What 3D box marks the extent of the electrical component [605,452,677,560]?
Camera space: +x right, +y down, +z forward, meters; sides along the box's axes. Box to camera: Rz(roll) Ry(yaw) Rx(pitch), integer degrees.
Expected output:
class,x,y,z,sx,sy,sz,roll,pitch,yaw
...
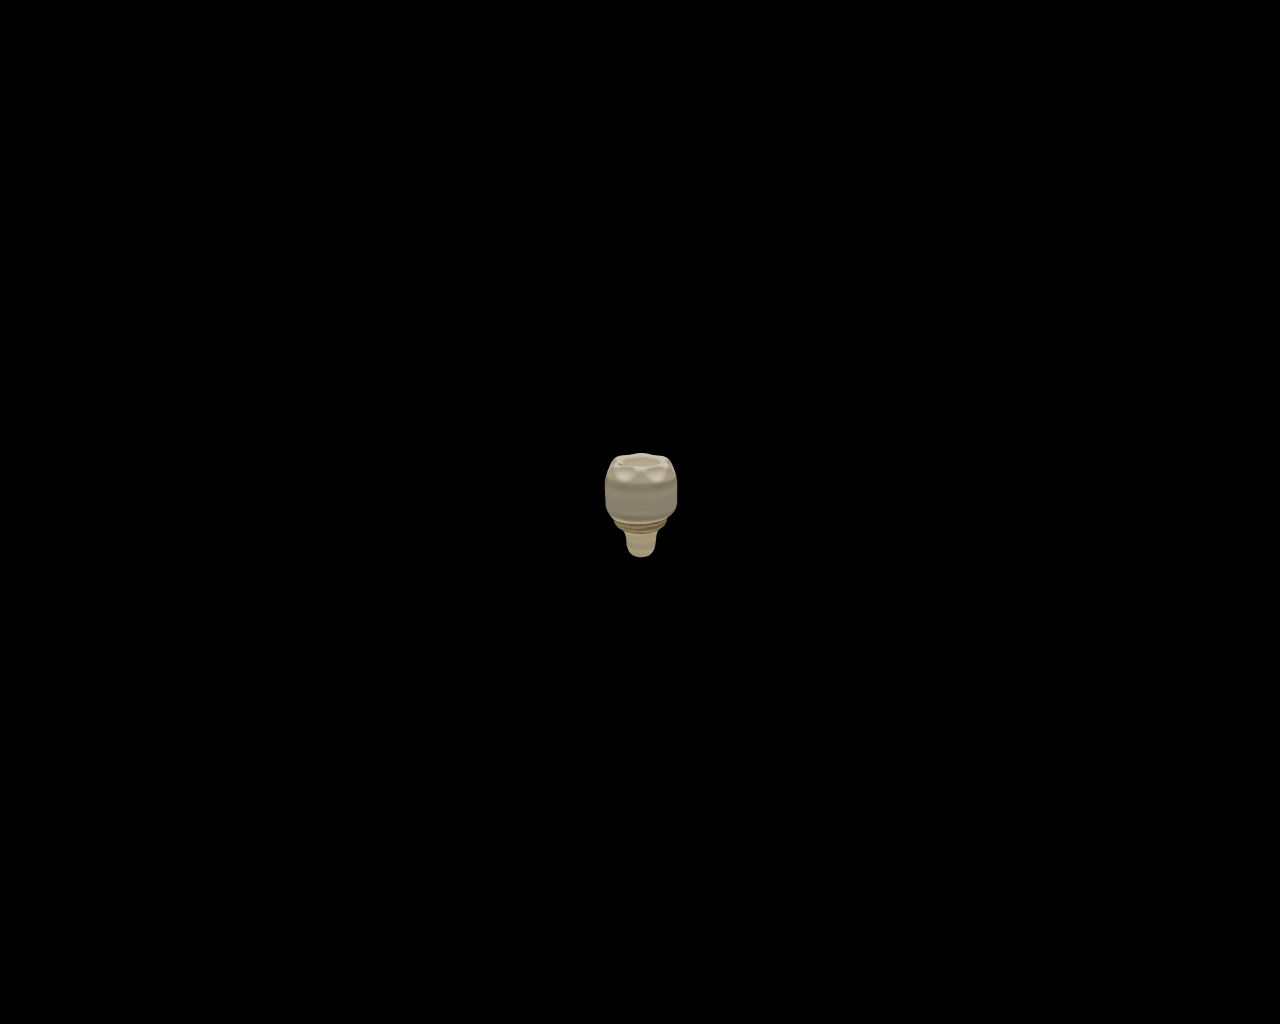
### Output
class,x,y,z,sx,sy,sz,roll,pitch,yaw
electrical component,0.001,-0.003,0.650,0.043,0.062,0.043,0,19,0
